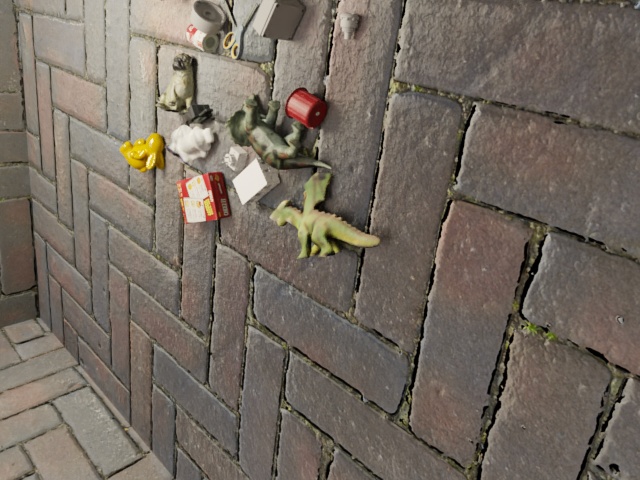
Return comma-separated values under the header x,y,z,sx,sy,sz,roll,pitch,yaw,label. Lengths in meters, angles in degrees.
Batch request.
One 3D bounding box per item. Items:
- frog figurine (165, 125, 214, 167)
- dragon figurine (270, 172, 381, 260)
x,y,z,sx,sy,sz,roll,pitch,yaw,label
-0.443,-0.351,1.813,0.158,0.137,0.124,-38,9,18,frog figurine
0.004,-0.072,1.433,0.122,0.244,0.407,-2,-7,-45,dragon figurine
